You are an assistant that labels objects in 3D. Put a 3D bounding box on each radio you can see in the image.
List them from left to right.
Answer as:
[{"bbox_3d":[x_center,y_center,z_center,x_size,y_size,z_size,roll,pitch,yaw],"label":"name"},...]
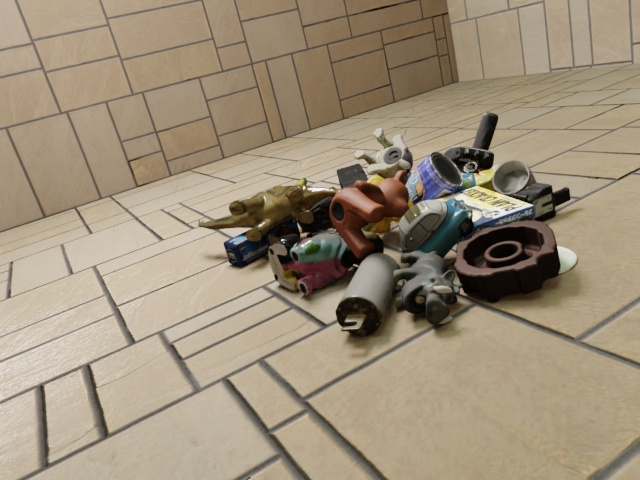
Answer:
[{"bbox_3d":[0.099,-0.113,1.396,0.073,0.131,0.230,-17,19,1],"label":"radio"}]

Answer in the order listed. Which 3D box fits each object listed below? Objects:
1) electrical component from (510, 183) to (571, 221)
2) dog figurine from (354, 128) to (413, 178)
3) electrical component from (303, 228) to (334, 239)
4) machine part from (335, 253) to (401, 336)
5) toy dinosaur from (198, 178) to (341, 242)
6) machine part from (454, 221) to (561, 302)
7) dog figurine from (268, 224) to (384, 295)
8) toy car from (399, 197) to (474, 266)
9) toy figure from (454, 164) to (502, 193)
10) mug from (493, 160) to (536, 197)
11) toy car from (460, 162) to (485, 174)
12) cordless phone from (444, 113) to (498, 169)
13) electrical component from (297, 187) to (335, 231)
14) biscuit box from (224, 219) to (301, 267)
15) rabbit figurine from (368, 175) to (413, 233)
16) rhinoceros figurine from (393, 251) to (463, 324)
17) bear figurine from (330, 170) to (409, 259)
[{"bbox_3d":[0.464,-0.082,1.127,0.119,0.074,0.048,-26,22,-18],"label":"electrical component"},{"bbox_3d":[0.199,-0.173,1.374,0.121,0.190,0.172,-40,45,8],"label":"dog figurine"},{"bbox_3d":[-0.003,-0.004,1.331,0.094,0.021,0.063,-19,20,-13],"label":"electrical component"},{"bbox_3d":[0.087,0.089,0.921,0.079,0.079,0.243,-7,20,22],"label":"machine part"},{"bbox_3d":[-0.133,-0.072,1.324,0.472,0.105,0.198,-10,14,20],"label":"toy dinosaur"},{"bbox_3d":[0.314,0.032,0.906,0.179,0.056,0.179,-21,23,9],"label":"machine part"},{"bbox_3d":[0.024,0.025,1.112,0.219,0.108,0.192,-20,17,-29],"label":"dog figurine"},{"bbox_3d":[0.205,-0.019,1.013,0.161,0.103,0.109,-50,23,21],"label":"toy car"},{"bbox_3d":[0.388,-0.125,1.300,0.180,0.089,0.082,-18,31,17],"label":"toy figure"},{"bbox_3d":[0.440,-0.107,1.195,0.081,0.109,0.107,10,-11,43],"label":"mug"},{"bbox_3d":[0.330,-0.148,1.392,0.202,0.089,0.053,-6,58,27],"label":"toy car"},{"bbox_3d":[0.412,-0.258,1.456,0.146,0.184,0.089,6,18,-21],"label":"cordless phone"},{"bbox_3d":[-0.001,-0.080,1.444,0.134,0.058,0.115,-32,15,7],"label":"electrical component"},{"bbox_3d":[-0.145,-0.001,1.367,0.203,0.062,0.059,-29,25,-35],"label":"biscuit box"},{"bbox_3d":[0.100,-0.043,1.212,0.173,0.122,0.162,-58,17,-15],"label":"rabbit figurine"},{"bbox_3d":[0.180,0.080,0.900,0.112,0.073,0.190,0,20,10],"label":"rhinoceros figurine"},{"bbox_3d":[0.119,-0.058,1.047,0.196,0.120,0.132,-11,41,-36],"label":"bear figurine"}]
